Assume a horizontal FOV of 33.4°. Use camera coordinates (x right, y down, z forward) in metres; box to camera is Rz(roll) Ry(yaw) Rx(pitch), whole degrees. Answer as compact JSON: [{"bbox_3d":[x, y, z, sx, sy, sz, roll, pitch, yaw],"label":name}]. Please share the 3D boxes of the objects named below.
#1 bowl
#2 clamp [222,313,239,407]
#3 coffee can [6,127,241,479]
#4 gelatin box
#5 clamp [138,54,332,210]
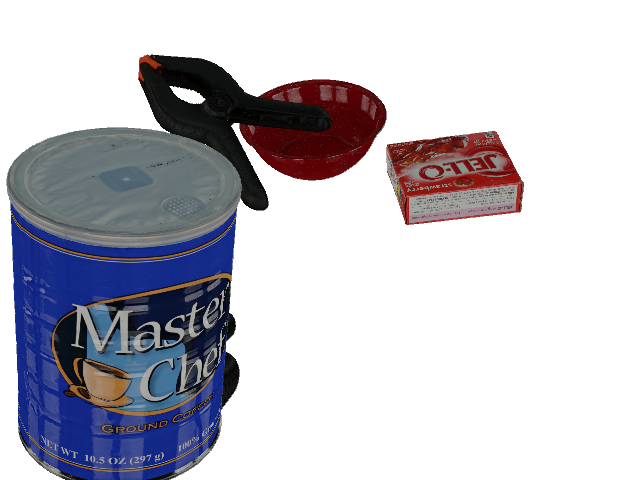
[{"bbox_3d":[-0.007,-0.114,1.179,0.162,0.055,0.162,-3,39,2],"label":"bowl"},{"bbox_3d":[-0.110,0.093,0.817,0.164,0.036,0.210,-9,14,-28],"label":"clamp"},{"bbox_3d":[-0.094,0.031,0.508,0.102,0.140,0.103,5,30,-3],"label":"coffee can"},{"bbox_3d":[0.099,-0.048,0.796,0.089,0.030,0.073,-7,37,-4],"label":"gelatin box"},{"bbox_3d":[-0.076,-0.111,0.917,0.120,0.171,0.039,-42,-11,-36],"label":"clamp"}]
